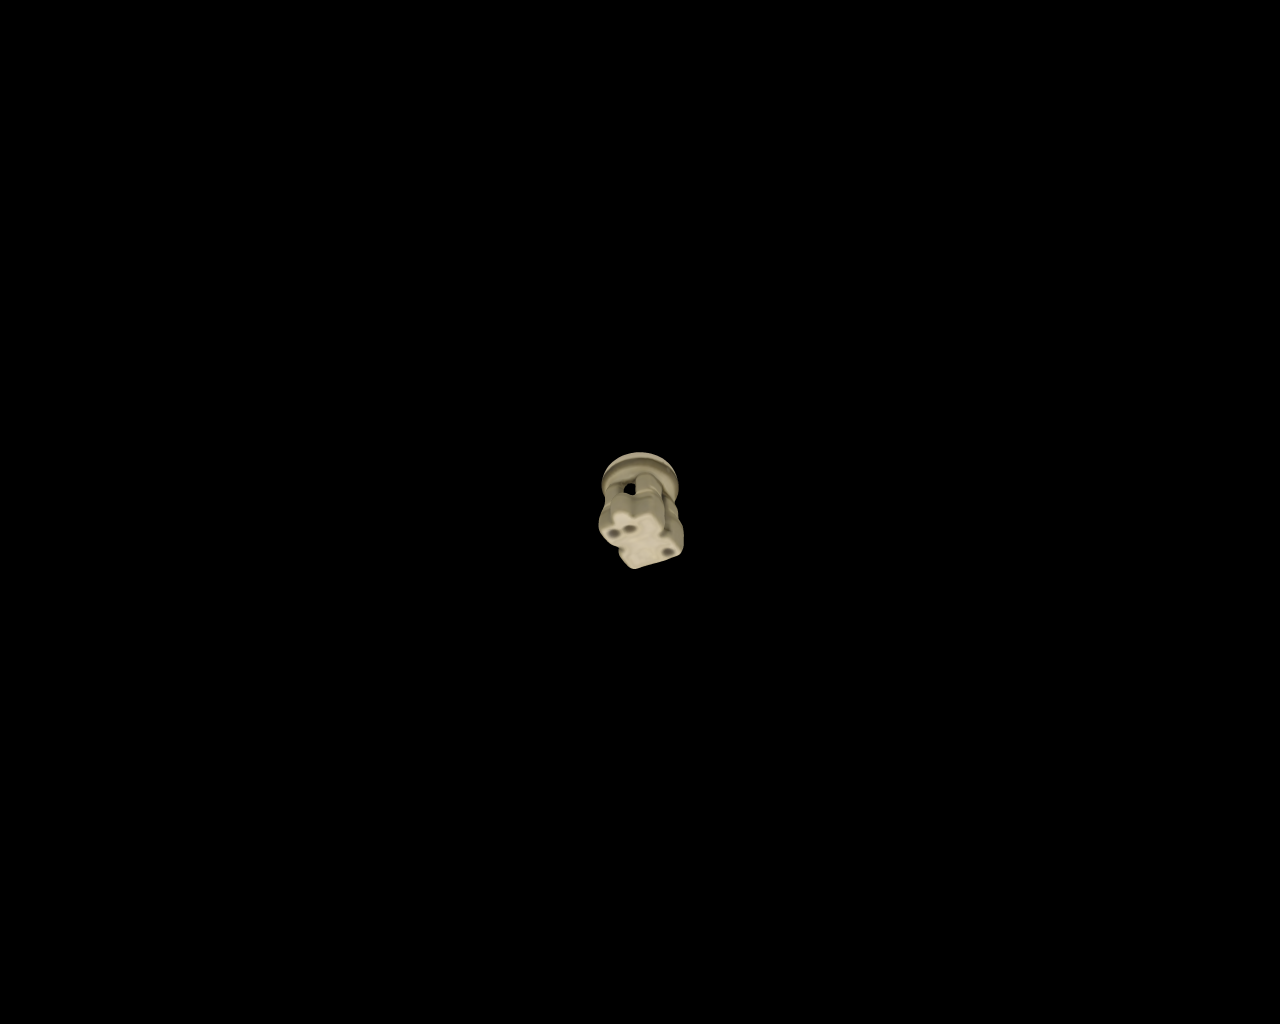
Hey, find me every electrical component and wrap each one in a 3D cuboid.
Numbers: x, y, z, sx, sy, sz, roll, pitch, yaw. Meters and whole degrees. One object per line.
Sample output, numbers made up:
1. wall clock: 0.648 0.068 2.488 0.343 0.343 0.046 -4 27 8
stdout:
1. electrical component: 0.001 -0.003 0.650 0.048 0.055 0.066 -19 -46 19
